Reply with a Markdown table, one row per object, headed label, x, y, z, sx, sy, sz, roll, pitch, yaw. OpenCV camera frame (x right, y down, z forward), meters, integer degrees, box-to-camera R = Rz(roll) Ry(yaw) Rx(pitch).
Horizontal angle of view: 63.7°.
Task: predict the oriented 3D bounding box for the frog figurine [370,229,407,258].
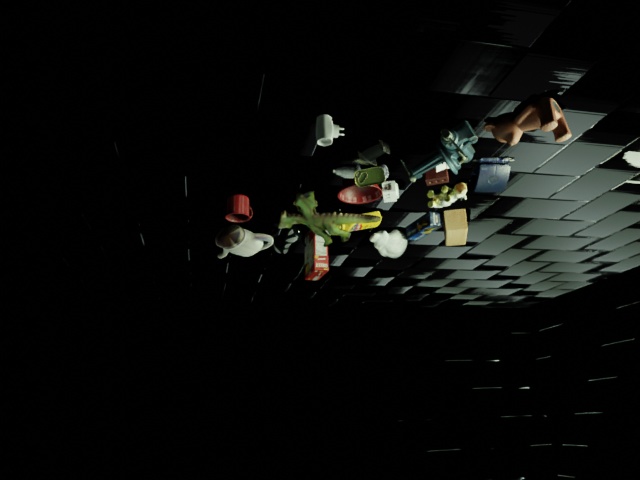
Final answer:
| label | x | y | z | sx | sy | sz | roll | pitch | yaw |
| --- | --- | --- | --- | --- | --- | --- | --- | --- | --- |
| frog figurine | 0.309 | 0.007 | 2.311 | 0.158 | 0.125 | 0.136 | 28 | 112 | -38 |

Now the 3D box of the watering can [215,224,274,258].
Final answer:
| label | x | y | z | sx | sy | sz | roll | pitch | yaw |
| --- | --- | --- | --- | --- | --- | --- | --- | --- | --- |
| watering can | -0.375 | 0.021 | 2.275 | 0.345 | 0.106 | 0.222 | -15 | 156 | 28 |

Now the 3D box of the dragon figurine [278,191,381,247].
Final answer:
| label | x | y | z | sx | sy | sz | roll | pitch | yaw |
| --- | --- | --- | --- | --- | --- | --- | --- | --- | --- |
| dragon figurine | 0.006 | -0.098 | 1.942 | 0.406 | 0.125 | 0.239 | -19 | 133 | 39 |
